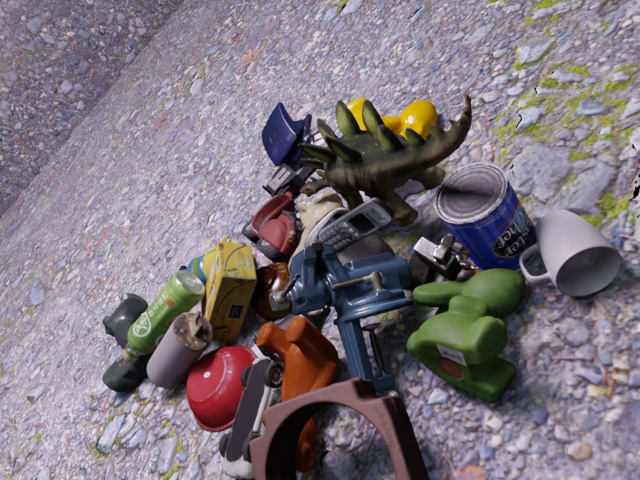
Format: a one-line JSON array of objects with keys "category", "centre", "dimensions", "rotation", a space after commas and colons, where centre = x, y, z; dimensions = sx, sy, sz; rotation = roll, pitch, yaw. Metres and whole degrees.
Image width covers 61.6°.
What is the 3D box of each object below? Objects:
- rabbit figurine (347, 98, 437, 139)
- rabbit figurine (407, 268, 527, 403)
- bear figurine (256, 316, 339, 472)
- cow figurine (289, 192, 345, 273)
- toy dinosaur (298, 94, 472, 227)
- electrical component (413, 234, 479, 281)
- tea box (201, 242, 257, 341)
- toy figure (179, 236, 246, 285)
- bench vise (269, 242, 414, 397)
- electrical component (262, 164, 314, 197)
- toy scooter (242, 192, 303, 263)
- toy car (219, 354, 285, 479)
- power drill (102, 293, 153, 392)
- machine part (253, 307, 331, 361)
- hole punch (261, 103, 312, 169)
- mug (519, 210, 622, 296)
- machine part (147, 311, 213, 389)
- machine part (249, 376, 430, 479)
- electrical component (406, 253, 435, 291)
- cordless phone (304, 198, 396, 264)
[{"category": "rabbit figurine", "centre": [0.146, -0.212, 1.025], "dimensions": [0.173, 0.121, 0.162], "rotation": [-21, 45, 1]}, {"category": "rabbit figurine", "centre": [0.206, 0.108, 0.719], "dimensions": [0.159, 0.121, 0.170], "rotation": [3, 41, 51]}, {"category": "bear figurine", "centre": [-0.048, 0.232, 0.805], "dimensions": [0.120, 0.131, 0.196], "rotation": [-17, 40, 49]}, {"category": "cow figurine", "centre": [-0.002, -0.003, 1.000], "dimensions": [0.127, 0.085, 0.195], "rotation": [2, 59, 35]}, {"category": "toy dinosaur", "centre": [0.082, -0.113, 0.800], "dimensions": [0.472, 0.198, 0.105], "rotation": [-6, 52, 57]}, {"category": "electrical component", "centre": [0.180, 0.025, 0.771], "dimensions": [0.045, 0.102, 0.078], "rotation": [-50, 51, -3]}, {"category": "tea box", "centre": [-0.174, 0.099, 1.009], "dimensions": [0.098, 0.068, 0.169], "rotation": [-106, 30, -47]}, {"category": "toy figure", "centre": [-0.219, 0.063, 1.136], "dimensions": [0.180, 0.082, 0.089], "rotation": [-22, 56, 20]}, {"category": "bench vise", "centre": [0.047, 0.117, 0.761], "dimensions": [0.129, 0.223, 0.240], "rotation": [-30, 73, 54]}, {"category": "electrical component", "centre": [-0.064, -0.134, 1.192], "dimensions": [0.119, 0.047, 0.075], "rotation": [-45, 40, 4]}, {"category": "toy scooter", "centre": [-0.085, -0.034, 1.105], "dimensions": [0.135, 0.075, 0.184], "rotation": [-48, 35, -2]}, {"category": "toy car", "centre": [-0.105, 0.279, 0.869], "dimensions": [0.074, 0.056, 0.202], "rotation": [-16, 46, 40]}, {"category": "power drill", "centre": [-0.391, 0.202, 1.180], "dimensions": [0.232, 0.086, 0.208], "rotation": [-50, 47, -1]}, {"category": "machine part", "centre": [-0.052, 0.147, 0.922], "dimensions": [0.084, 0.039, 0.139], "rotation": [18, 44, 41]}, {"category": "hole punch", "centre": [-0.079, -0.235, 1.227], "dimensions": [0.142, 0.092, 0.116], "rotation": [-49, 29, 39]}, {"category": "mug", "centre": [0.317, 0.015, 0.705], "dimensions": [0.110, 0.080, 0.107], "rotation": [-27, 32, 17]}, {"category": "machine part", "centre": [-0.264, 0.208, 1.001], "dimensions": [0.243, 0.079, 0.079], "rotation": [-50, 30, 39]}, {"category": "machine part", "centre": [0.025, 0.287, 0.669], "dimensions": [0.201, 0.087, 0.201], "rotation": [-25, 67, 18]}, {"category": "electrical component", "centre": [0.159, 0.053, 0.853], "dimensions": [0.094, 0.021, 0.063], "rotation": [2, 59, 41]}, {"category": "cordless phone", "centre": [0.076, 0.001, 0.848], "dimensions": [0.184, 0.146, 0.089], "rotation": [-30, 23, 53]}]
